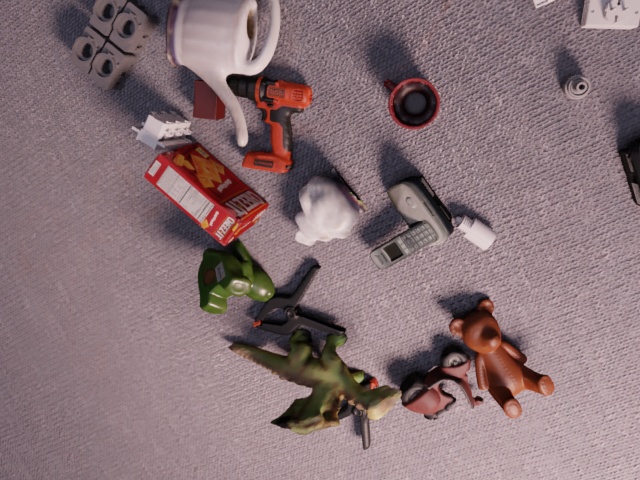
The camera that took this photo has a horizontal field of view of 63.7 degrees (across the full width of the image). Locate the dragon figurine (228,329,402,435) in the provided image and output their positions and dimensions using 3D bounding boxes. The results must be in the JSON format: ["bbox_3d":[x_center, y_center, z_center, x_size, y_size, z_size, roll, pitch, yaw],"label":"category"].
[{"bbox_3d":[-0.034,0.304,1.087,0.410,0.247,0.120,0,110,11],"label":"dragon figurine"}]

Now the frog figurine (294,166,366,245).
[{"bbox_3d":[0.003,-0.053,1.051,0.159,0.125,0.136,-40,113,8],"label":"frog figurine"}]

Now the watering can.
[{"bbox_3d":[-0.199,-0.364,1.003,0.224,0.103,0.349,10,85,12],"label":"watering can"}]
